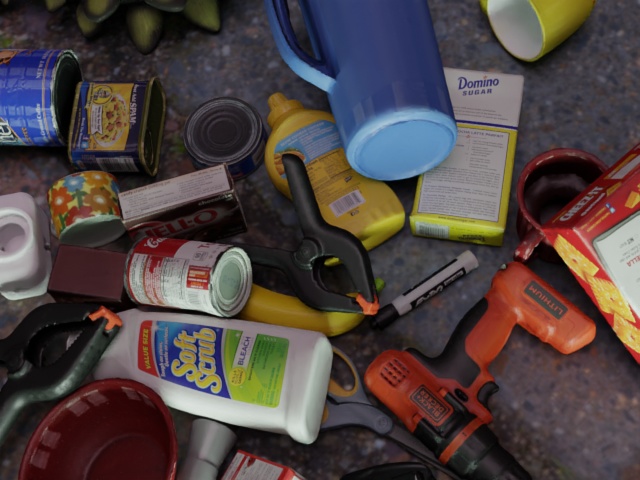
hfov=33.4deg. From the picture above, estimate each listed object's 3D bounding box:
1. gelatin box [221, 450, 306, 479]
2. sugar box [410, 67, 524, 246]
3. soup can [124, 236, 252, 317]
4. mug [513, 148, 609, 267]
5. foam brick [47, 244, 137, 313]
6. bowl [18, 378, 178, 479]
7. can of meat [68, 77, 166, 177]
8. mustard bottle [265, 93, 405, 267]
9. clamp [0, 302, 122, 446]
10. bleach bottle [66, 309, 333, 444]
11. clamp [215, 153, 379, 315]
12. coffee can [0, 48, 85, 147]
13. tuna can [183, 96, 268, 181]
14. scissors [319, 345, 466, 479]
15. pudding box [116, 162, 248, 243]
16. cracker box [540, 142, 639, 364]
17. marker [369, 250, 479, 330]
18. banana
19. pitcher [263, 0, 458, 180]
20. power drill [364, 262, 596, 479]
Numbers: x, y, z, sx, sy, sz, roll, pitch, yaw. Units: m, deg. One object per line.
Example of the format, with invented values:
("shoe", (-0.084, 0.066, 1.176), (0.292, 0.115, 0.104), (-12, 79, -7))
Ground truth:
("gelatin box", (-0.059, 0.230, 0.936), (0.089, 0.030, 0.073), (3, 57, 54))
("sugar box", (0.149, -0.086, 1.069), (0.093, 0.048, 0.176), (8, 65, 10))
("soup can", (-0.123, 0.034, 0.999), (0.102, 0.068, 0.068), (6, 66, 30))
("mug", (0.223, -0.019, 1.011), (0.093, 0.081, 0.117), (35, 74, 18))
("foam brick", (-0.219, 0.041, 1.046), (0.078, 0.053, 0.051), (7, 68, 9))
("bowl", (-0.188, 0.208, 0.957), (0.162, 0.055, 0.162), (-11, 58, 18))
("can of meat", (-0.211, -0.118, 1.112), (0.084, 0.057, 0.102), (1, 67, 8))
("mustard bottle", (-0.001, -0.073, 1.070), (0.096, 0.058, 0.192), (-29, 67, -6))
("clamp", (-0.276, 0.128, 0.991), (0.210, 0.036, 0.164), (-24, 60, 14))
("bleach bottle", (-0.120, 0.120, 0.990), (0.251, 0.068, 0.102), (5, 68, 16))
("clamp", (-0.007, 0.001, 0.997), (0.171, 0.039, 0.120), (32, 103, 17))
("coffee can", (-0.327, -0.148, 1.111), (0.140, 0.103, 0.103), (2, 67, 6))
("tuna can", (-0.098, -0.106, 1.107), (0.086, 0.034, 0.086), (-3, 66, 6))
("scissors", (0.038, 0.178, 0.982), (0.096, 0.016, 0.202), (-40, 69, -10))
("pudding box", (-0.134, -0.027, 1.046), (0.113, 0.090, 0.039), (-18, 65, -3))
("cracker box", (0.323, 0.021, 0.942), (0.164, 0.072, 0.213), (-40, 101, -11))
("marker", (0.099, 0.050, 1.029), (0.121, 0.020, 0.020), (-33, 68, -8))
("banana", (-0.039, 0.059, 1.032), (0.198, 0.037, 0.069), (8, 50, 8))
("pitcher", (0.047, -0.183, 1.052), (0.149, 0.144, 0.243), (-22, 57, 17))
("power drill", (0.162, 0.125, 0.963), (0.184, 0.057, 0.187), (42, 71, 17))
